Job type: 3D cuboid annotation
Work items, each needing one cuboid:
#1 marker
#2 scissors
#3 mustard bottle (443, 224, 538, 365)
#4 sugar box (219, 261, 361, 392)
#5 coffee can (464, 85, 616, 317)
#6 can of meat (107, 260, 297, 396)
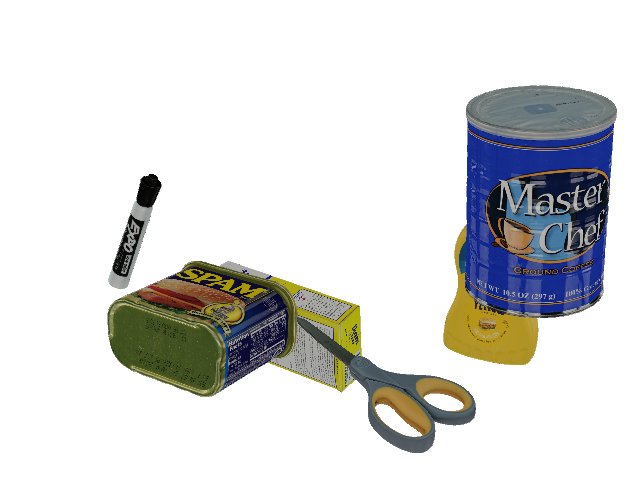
[{"bbox_3d":[-0.166,-0.008,0.959,0.020,0.121,0.020,17,31,-11],"label":"marker"},{"bbox_3d":[0.055,0.108,0.887,0.096,0.016,0.202,-8,29,-19],"label":"scissors"},{"bbox_3d":[0.186,0.029,1.106,0.096,0.192,0.058,12,18,21],"label":"mustard bottle"},{"bbox_3d":[-0.040,0.090,1.149,0.176,0.093,0.048,20,38,31],"label":"sugar box"},{"bbox_3d":[0.156,-0.030,0.768,0.103,0.140,0.103,-3,25,1],"label":"coffee can"},{"bbox_3d":[-0.081,0.058,0.723,0.102,0.057,0.083,14,23,30],"label":"can of meat"}]
